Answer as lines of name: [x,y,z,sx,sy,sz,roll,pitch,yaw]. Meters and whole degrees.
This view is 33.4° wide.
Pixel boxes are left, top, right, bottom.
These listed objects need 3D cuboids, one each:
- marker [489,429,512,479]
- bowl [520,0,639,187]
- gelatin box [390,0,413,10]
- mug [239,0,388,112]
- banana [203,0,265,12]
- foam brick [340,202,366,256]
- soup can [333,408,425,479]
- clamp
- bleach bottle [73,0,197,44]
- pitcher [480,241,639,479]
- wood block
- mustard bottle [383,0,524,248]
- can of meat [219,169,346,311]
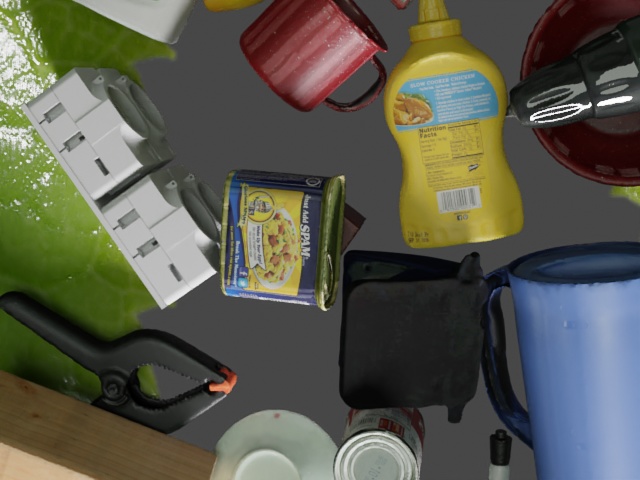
marker: [0.149,0.217,0.892,0.020,0.020,0.121,2,99,8]
bowl: [0.233,-0.123,0.810,0.162,0.055,0.162,1,99,8]
gelatin box: [0.067,-0.236,0.830,0.073,0.030,0.089,44,102,0]
mug: [0.000,-0.147,0.829,0.082,0.093,0.117,-41,116,17]
banana: [-0.015,-0.252,0.839,0.070,0.037,0.198,38,101,21]
foam brick: [-0.006,0.001,0.866,0.051,0.053,0.078,35,103,2]
soup can: [0.049,0.168,0.857,0.068,0.102,0.068,1,98,8]
clamp: [-0.178,0.113,0.914,0.210,0.036,0.164,-8,102,11]
bleach bottle: [-0.107,-0.287,0.832,0.102,0.068,0.251,26,99,2]
pitcher: [0.211,0.126,0.824,0.145,0.149,0.243,-7,101,-6]
wood block: [-0.201,0.197,0.876,0.206,0.090,0.091,22,113,-4]
mustard bottle: [0.100,-0.094,0.832,0.096,0.058,0.191,-8,98,9]
can of meat: [-0.029,-0.002,0.812,0.084,0.057,0.102,6,98,12]
